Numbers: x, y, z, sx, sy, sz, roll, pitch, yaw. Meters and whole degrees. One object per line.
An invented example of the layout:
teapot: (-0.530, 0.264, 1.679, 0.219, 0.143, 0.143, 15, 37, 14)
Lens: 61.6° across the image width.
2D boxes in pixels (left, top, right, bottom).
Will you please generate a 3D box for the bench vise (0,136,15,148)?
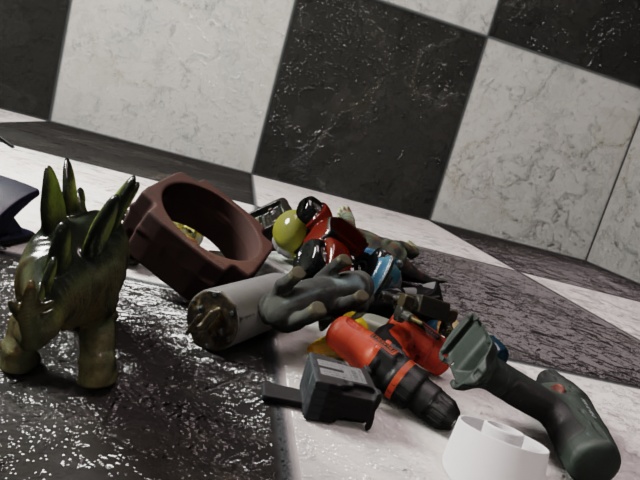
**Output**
bench vise: (-0.517, -0.091, 0.693, 0.224, 0.240, 0.128, -9, -45, 40)

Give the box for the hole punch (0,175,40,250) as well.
hole punch: (-0.501, -0.045, 0.805, 0.142, 0.092, 0.116, 20, 15, 6)

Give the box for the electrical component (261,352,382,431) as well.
electrical component: (0.000, 0.158, 0.580, 0.119, 0.047, 0.075, 16, 9, -7)

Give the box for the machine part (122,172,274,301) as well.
machine part: (-0.184, -0.002, 0.827, 0.201, 0.087, 0.201, 40, 23, -4)

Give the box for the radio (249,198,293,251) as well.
radio: (-0.106, -0.018, 1.104, 0.131, 0.073, 0.230, -27, 17, -2)

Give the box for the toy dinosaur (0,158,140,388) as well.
toy dinosaur: (-0.230, 0.030, 0.501, 0.105, 0.198, 0.472, 8, 11, -22)

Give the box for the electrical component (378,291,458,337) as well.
electrical component: (0.138, 0.099, 0.735, 0.102, 0.045, 0.078, 21, -13, -31)

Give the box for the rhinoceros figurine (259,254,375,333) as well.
rhinoceros figurine: (0.009, 0.080, 0.707, 0.190, 0.112, 0.073, -8, 57, -47)

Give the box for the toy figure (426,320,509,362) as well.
toy figure: (0.232, 0.162, 0.878, 0.155, 0.058, 0.064, 26, -24, 49)

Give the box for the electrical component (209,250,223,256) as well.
electrical component: (-0.179, 0.040, 1.001, 0.094, 0.021, 0.063, 7, 14, -43)

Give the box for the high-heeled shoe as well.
high-heeled shoe: (0.157, 0.126, 0.996, 0.145, 0.086, 0.248, -13, -14, 11)

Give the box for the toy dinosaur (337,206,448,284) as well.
toy dinosaur: (0.114, 0.032, 1.245, 0.405, 0.131, 0.192, 21, 23, 6)

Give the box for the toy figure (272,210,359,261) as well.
toy figure: (-0.004, -0.005, 0.961, 0.180, 0.089, 0.082, 6, 7, -33)

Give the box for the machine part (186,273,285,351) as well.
machine part: (-0.095, 0.090, 0.712, 0.079, 0.079, 0.243, 20, 12, 21)

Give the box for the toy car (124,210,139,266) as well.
toy car: (-0.305, -0.016, 0.921, 0.053, 0.089, 0.202, 10, 10, -8)

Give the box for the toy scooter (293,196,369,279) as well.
toy scooter: (0.025, 0.017, 0.860, 0.135, 0.075, 0.184, 30, 37, -28)

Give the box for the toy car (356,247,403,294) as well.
toy car: (0.102, 0.077, 1.045, 0.103, 0.109, 0.162, 36, -11, -26)

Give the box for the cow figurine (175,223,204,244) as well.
cow figurine: (-0.246, 0.000, 0.967, 0.068, 0.098, 0.167, 17, 28, -14)

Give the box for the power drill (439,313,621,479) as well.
power drill: (0.250, 0.181, 0.662, 0.207, 0.086, 0.232, 39, 14, -8)
